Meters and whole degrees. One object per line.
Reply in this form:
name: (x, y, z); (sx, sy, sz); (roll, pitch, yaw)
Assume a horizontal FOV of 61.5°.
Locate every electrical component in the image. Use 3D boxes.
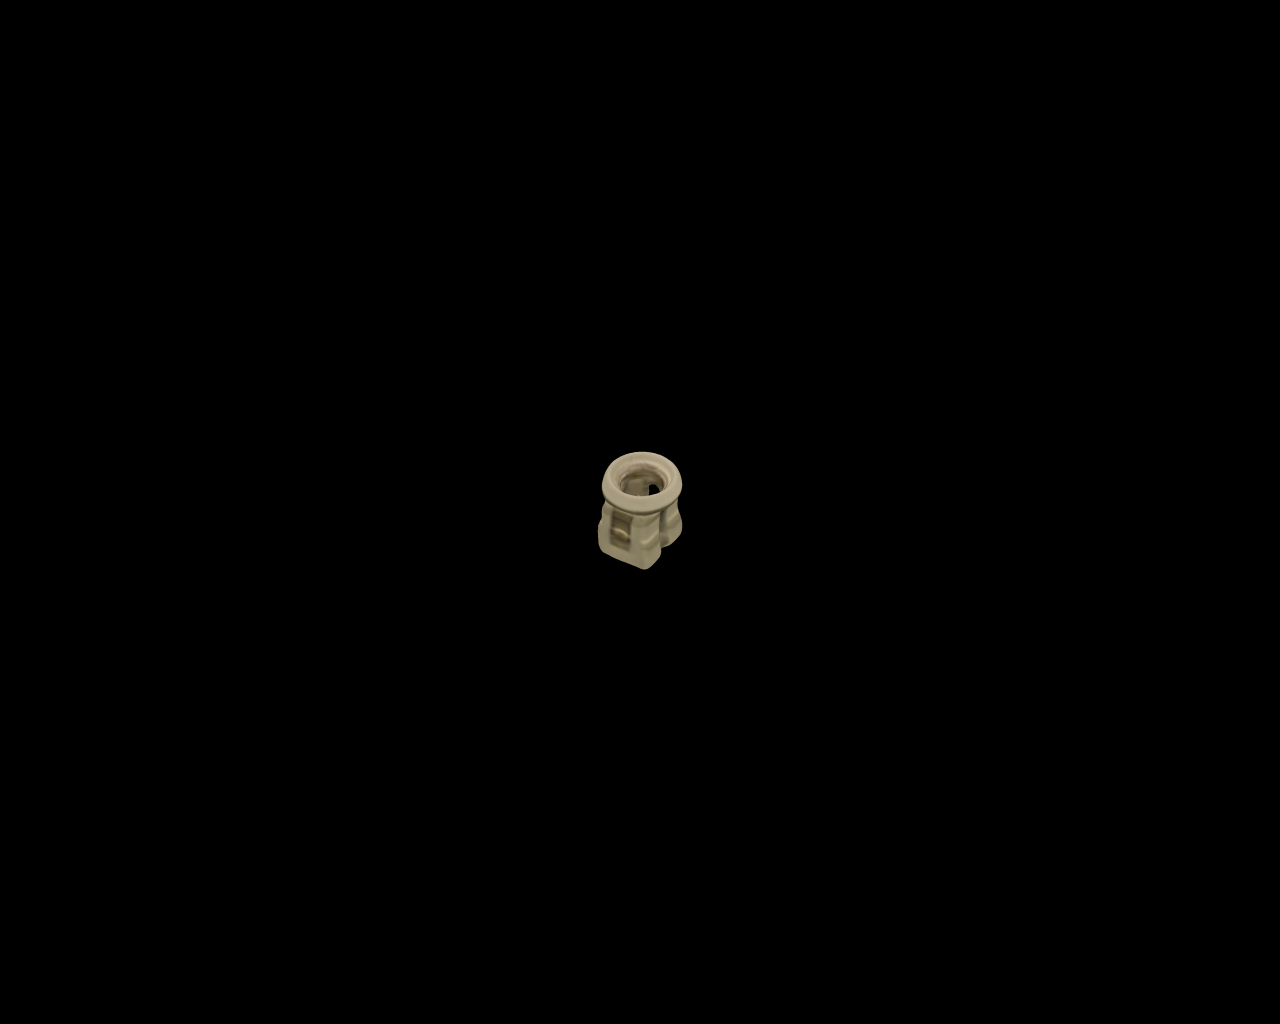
electrical component: (0.001, -0.003, 0.650); (0.048, 0.055, 0.066); (22, 45, 23)
